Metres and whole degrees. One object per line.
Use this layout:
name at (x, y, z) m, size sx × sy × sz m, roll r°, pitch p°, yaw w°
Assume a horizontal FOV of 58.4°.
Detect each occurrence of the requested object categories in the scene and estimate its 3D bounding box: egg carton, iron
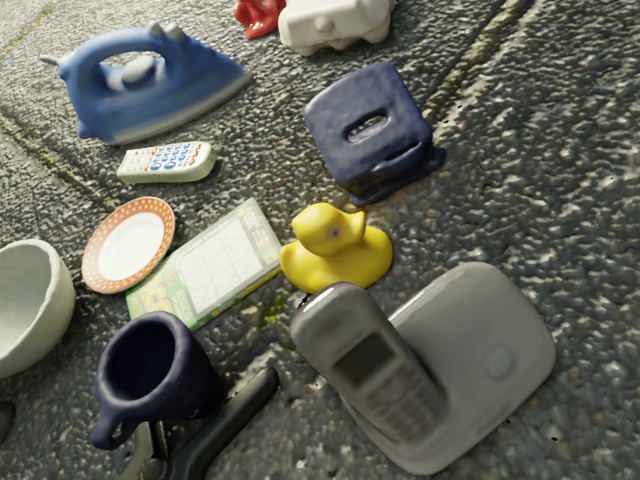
egg carton at (0.021, -0.288, 0.716) m, size 0.150 × 0.070 × 0.107 m, roll -2°, pitch 58°, yaw 27°
iron at (-0.233, -0.227, 0.760) m, size 0.257 × 0.142 × 0.118 m, roll -14°, pitch 53°, yaw 19°

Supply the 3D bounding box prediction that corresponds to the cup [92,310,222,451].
cup at (-0.134, 0.132, 0.492) m, size 0.091 × 0.095 × 0.118 m, roll 13°, pitch 65°, yaw 34°

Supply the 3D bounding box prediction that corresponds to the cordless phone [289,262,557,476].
cordless phone at (0.069, 0.064, 0.371) m, size 0.147 × 0.186 × 0.093 m, roll -42°, pitch 49°, yaw -4°

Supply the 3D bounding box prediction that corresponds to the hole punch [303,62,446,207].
hole punch at (0.052, -0.104, 0.559) m, size 0.108 × 0.091 × 0.101 m, roll -29°, pitch 50°, yaw 7°

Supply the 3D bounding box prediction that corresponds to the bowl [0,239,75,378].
bowl at (-0.336, 0.086, 0.643) m, size 0.167 × 0.075 × 0.167 m, roll -14°, pitch 53°, yaw 19°

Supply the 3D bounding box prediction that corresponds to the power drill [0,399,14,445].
power drill at (-0.413, 0.155, 0.548) m, size 0.228 × 0.209 × 0.076 m, roll 4°, pitch 60°, yaw 30°

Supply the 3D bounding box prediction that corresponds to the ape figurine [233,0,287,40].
ape figurine at (-0.089, -0.333, 0.791) m, size 0.076 × 0.092 × 0.077 m, roll -47°, pitch 50°, yaw -8°

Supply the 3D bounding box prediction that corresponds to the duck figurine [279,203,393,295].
duck figurine at (0.005, 0.002, 0.514) m, size 0.104 × 0.086 × 0.077 m, roll -11°, pitch 54°, yaw 21°
